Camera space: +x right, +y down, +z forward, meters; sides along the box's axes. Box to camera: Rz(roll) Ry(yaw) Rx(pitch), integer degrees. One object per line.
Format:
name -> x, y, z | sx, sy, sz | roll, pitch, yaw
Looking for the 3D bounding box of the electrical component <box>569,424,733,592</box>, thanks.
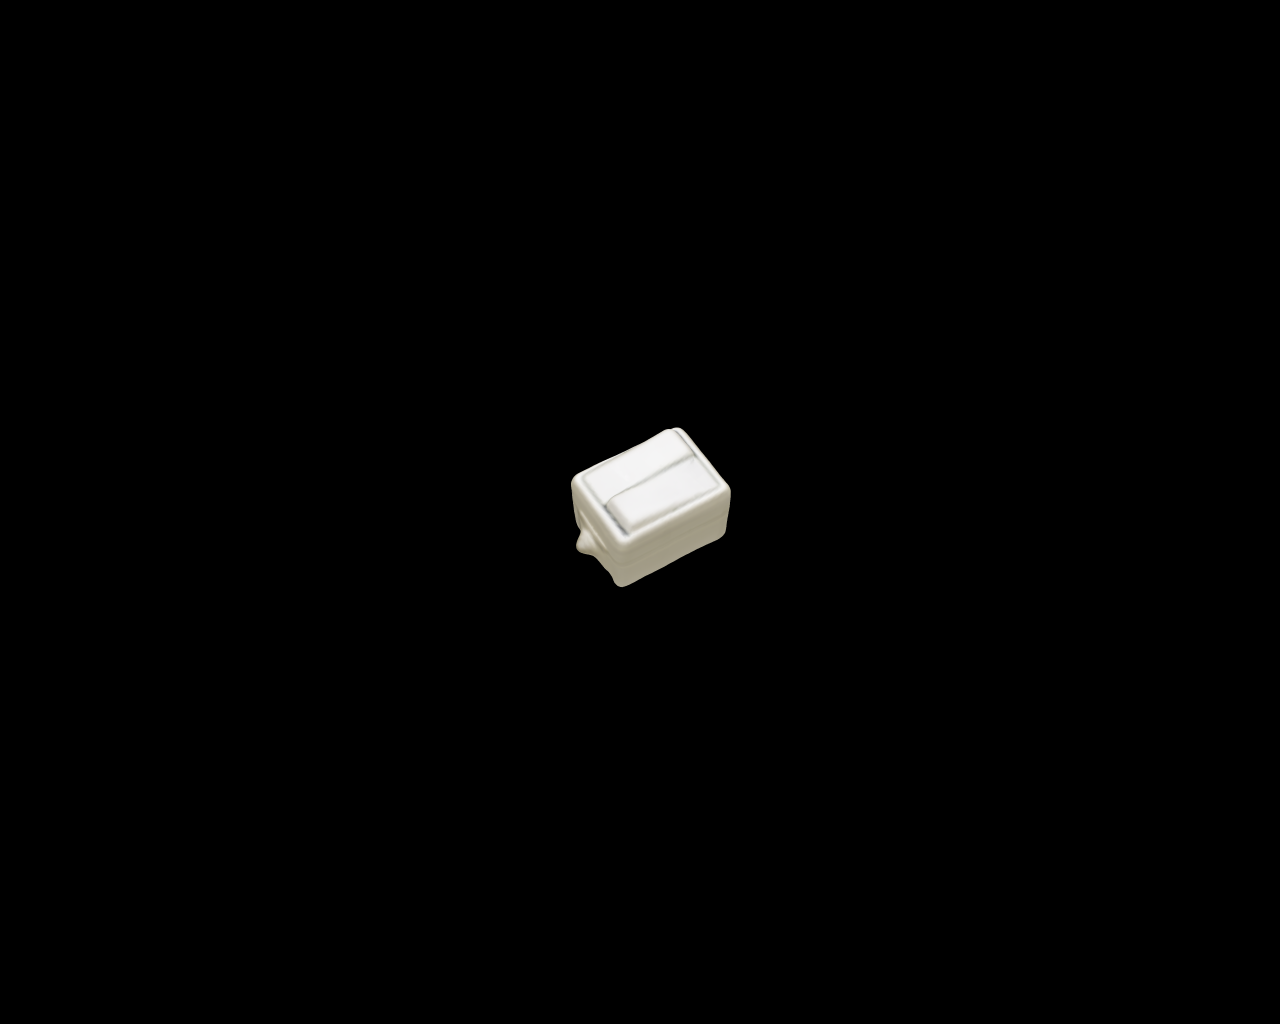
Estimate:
electrical component -> 0.001, -0.003, 0.650 | 0.096, 0.062, 0.061 | -26, -30, -16
